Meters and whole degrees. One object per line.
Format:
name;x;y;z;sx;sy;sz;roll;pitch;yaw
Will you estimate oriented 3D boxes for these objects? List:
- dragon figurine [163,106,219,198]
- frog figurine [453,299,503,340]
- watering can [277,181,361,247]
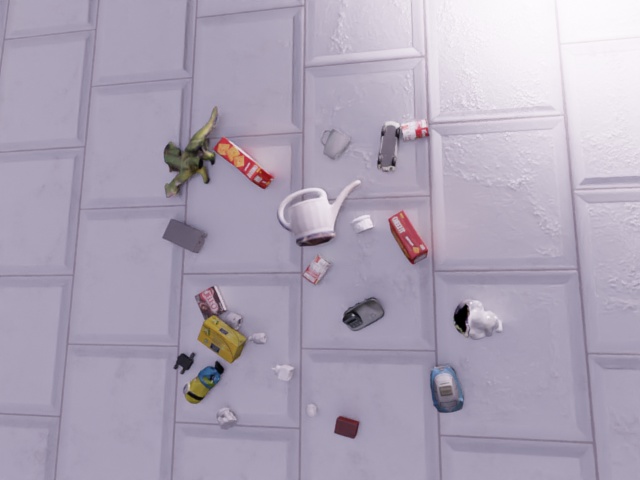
dragon figurine;-0.557;-0.366;2.145;0.243;0.121;0.414;8;80;21
frog figurine;0.556;0.280;1.810;0.159;0.121;0.139;4;70;-24
watering can;0.006;-0.099;1.974;0.347;0.103;0.226;-14;79;8
